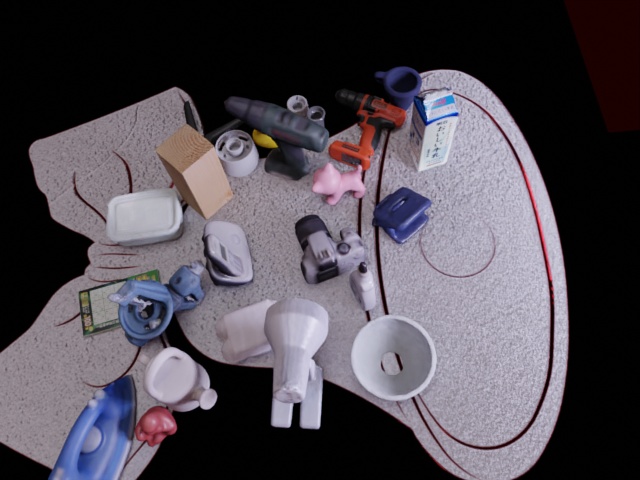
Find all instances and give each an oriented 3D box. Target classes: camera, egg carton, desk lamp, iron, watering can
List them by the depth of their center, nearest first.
[{"bbox_3d":[-0.044,0.234,1.067,0.118,0.214,0.203,1,66,4],"label":"desk lamp"},{"bbox_3d":[-0.429,0.365,1.070,0.118,0.141,0.258,12,67,9],"label":"iron"},{"bbox_3d":[-0.271,0.260,1.079,0.172,0.194,0.101,6,66,6],"label":"watering can"},{"bbox_3d":[-0.136,0.185,1.174,0.150,0.069,0.107,-20,66,-6],"label":"egg carton"},{"bbox_3d":[0.011,0.004,1.230,0.143,0.101,0.136,-23,66,-7],"label":"camera"}]

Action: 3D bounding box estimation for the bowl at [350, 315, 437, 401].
[{"bbox_3d":[0.142,0.238,1.130,0.167,0.075,0.167,-1,66,3],"label":"bowl"}]

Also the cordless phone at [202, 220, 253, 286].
[{"bbox_3d":[-0.205,0.010,1.194,0.094,0.185,0.147,-16,65,-3],"label":"cordless phone"}]

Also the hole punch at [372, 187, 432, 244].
[{"bbox_3d":[0.176,-0.062,1.256,0.109,0.091,0.101,-41,70,-14],"label":"hole punch"}]

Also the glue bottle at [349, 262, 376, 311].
[{"bbox_3d":[0.087,0.083,1.150,0.037,0.173,0.078,-23,66,-7],"label":"glue bottle"}]

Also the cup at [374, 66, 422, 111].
[{"bbox_3d":[0.185,-0.361,1.389,0.117,0.095,0.092,22,69,13],"label":"cup"}]

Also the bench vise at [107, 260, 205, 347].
[{"bbox_3d":[-0.332,0.102,1.140,0.121,0.220,0.207,24,69,14],"label":"bench vise"}]

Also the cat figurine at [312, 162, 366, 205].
[{"bbox_3d":[0.038,-0.135,1.282,0.128,0.118,0.067,-18,66,-5],"label":"cat figurine"}]

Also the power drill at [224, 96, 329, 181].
[{"bbox_3d":[-0.091,-0.224,1.281,0.229,0.208,0.076,15,67,10],"label":"power drill"}]

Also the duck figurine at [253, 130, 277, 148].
[{"bbox_3d":[-0.115,-0.274,1.372,0.104,0.086,0.077,-10,65,-1],"label":"duck figurine"}]

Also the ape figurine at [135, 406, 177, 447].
[{"bbox_3d":[-0.317,0.354,1.095,0.077,0.092,0.076,3,66,5],"label":"ape figurine"}]
